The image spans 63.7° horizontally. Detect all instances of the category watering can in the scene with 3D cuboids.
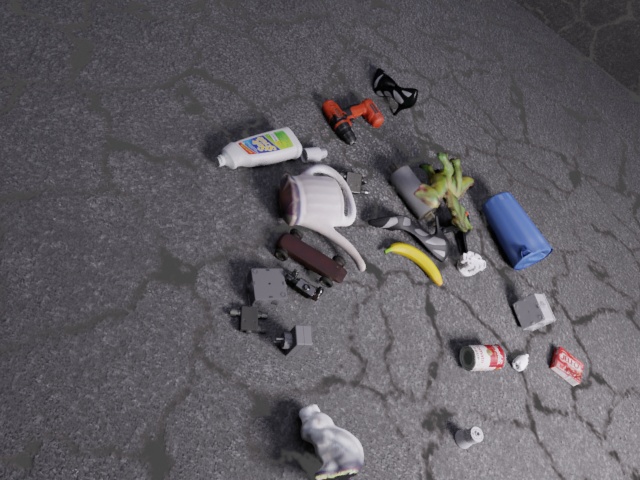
[{"bbox_3d":[0.004,-0.071,1.418,0.224,0.102,0.355,1,58,-23],"label":"watering can"}]

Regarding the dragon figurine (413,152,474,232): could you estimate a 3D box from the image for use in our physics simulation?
[{"bbox_3d":[0.422,-0.134,1.627,0.408,0.121,0.247,12,62,-44],"label":"dragon figurine"}]

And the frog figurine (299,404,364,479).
[{"bbox_3d":[0.023,0.424,1.095,0.135,0.121,0.163,34,31,-45],"label":"frog figurine"}]
